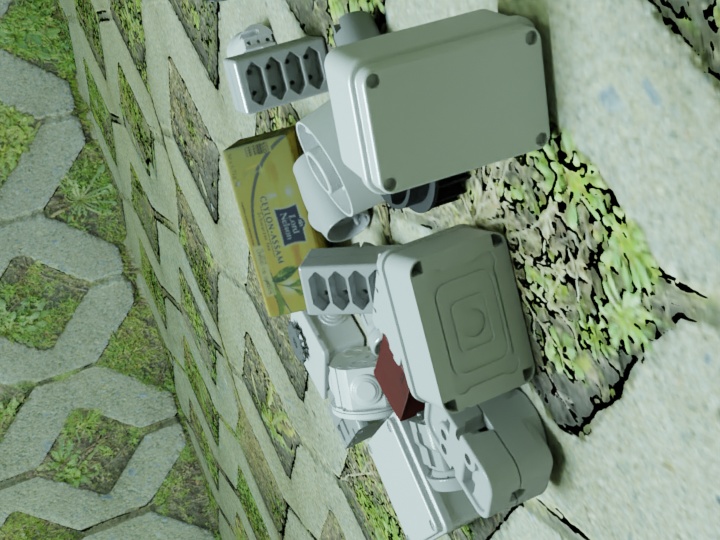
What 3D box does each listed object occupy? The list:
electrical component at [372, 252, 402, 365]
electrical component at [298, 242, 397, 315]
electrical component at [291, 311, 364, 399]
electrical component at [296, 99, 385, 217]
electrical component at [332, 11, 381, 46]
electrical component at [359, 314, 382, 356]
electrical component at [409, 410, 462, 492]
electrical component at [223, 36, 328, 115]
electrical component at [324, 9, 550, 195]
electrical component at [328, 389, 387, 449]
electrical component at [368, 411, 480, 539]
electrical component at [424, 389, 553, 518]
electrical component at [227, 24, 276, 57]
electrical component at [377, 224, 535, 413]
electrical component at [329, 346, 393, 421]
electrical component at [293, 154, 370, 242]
[{"bbox_3d":[0.047,0.022,0.820,0.089,0.056,0.050,94,151,-52],"label":"electrical component"},{"bbox_3d":[0.000,0.000,0.929,0.075,0.083,0.047,-62,-34,-59],"label":"electrical component"},{"bbox_3d":[-0.034,0.073,1.138,0.099,0.048,0.099,93,153,-51],"label":"electrical component"},{"bbox_3d":[-0.008,-0.097,0.893,0.099,0.064,0.099,56,170,15],"label":"electrical component"},{"bbox_3d":[0.002,-0.163,0.795,0.040,0.040,0.046,103,150,-60],"label":"electrical component"},{"bbox_3d":[0.022,0.048,0.957,0.040,0.040,0.046,94,157,-52],"label":"electrical component"},{"bbox_3d":[0.076,0.141,0.858,0.078,0.058,0.057,173,81,-72],"label":"electrical component"},{"bbox_3d":[-0.077,-0.173,0.948,0.076,0.083,0.047,-149,42,-64],"label":"electrical component"},{"bbox_3d":[0.045,-0.096,0.606,0.057,0.113,0.078,-134,30,-60],"label":"electrical component"},{"bbox_3d":[0.002,0.138,1.092,0.055,0.050,0.089,65,162,17],"label":"electrical component"},{"bbox_3d":[0.060,0.179,0.948,0.108,0.056,0.108,115,133,-66],"label":"electrical component"},{"bbox_3d":[0.095,0.121,0.774,0.053,0.059,0.095,90,154,-47],"label":"electrical component"},{"bbox_3d":[-0.107,-0.221,1.068,0.046,0.040,0.040,-13,95,67],"label":"electrical component"},{"bbox_3d":[0.065,0.032,0.740,0.057,0.078,0.113,17,124,66],"label":"electrical component"},{"bbox_3d":[0.011,0.102,0.981,0.080,0.080,0.051,-158,56,-68],"label":"electrical component"},{"bbox_3d":[-0.027,-0.060,0.983,0.079,0.044,0.077,102,145,-60],"label":"electrical component"}]
